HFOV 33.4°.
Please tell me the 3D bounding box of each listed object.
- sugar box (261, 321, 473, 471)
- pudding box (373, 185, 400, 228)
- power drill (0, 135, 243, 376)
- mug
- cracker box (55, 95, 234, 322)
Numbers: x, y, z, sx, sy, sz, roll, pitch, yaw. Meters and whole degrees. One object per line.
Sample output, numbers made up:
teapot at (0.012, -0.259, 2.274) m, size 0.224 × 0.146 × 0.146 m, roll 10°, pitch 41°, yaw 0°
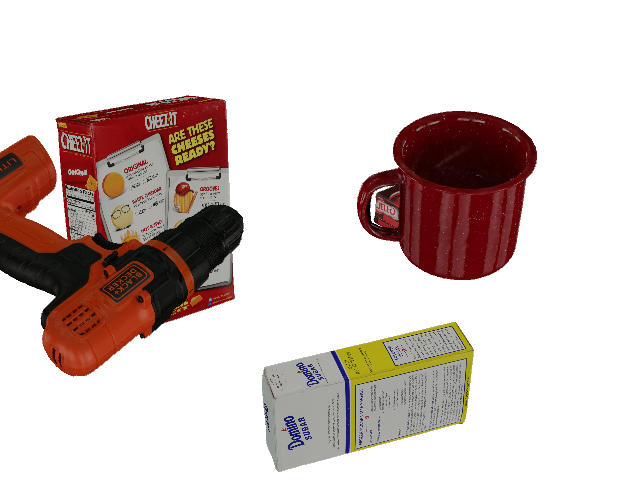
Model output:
sugar box at (0.040, 0.132, 0.911) m, size 0.176 × 0.093 × 0.048 m, roll -10°, pitch 38°, yaw -12°
pudding box at (0.121, -0.030, 1.030) m, size 0.113 × 0.039 × 0.090 m, roll -21°, pitch 41°, yaw -37°
power drill at (-0.175, -0.004, 0.798) m, size 0.188 × 0.057 × 0.184 m, roll 32°, pitch 50°, yaw 22°
mug at (0.082, -0.026, 0.714) m, size 0.117 × 0.081 × 0.093 m, roll -9°, pitch 40°, yaw -9°
cracker box at (-0.170, -0.027, 1.060) m, size 0.072 × 0.214 × 0.163 m, roll 13°, pitch 22°, yaw 42°
